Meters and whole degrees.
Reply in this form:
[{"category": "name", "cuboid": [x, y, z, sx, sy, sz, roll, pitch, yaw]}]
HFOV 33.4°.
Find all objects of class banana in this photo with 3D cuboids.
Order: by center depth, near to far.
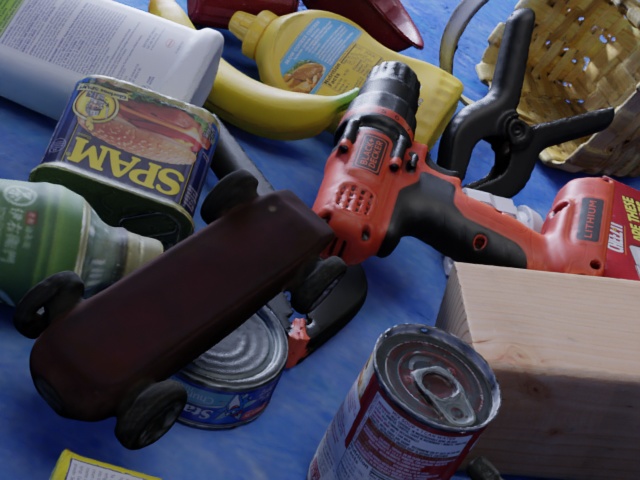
[{"category": "banana", "cuboid": [-0.066, -0.124, 0.814, 0.198, 0.037, 0.069, 30, 60, 16]}]

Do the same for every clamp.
[{"category": "clamp", "cuboid": [-0.005, 0.001, 0.704, 0.164, 0.036, 0.210, 12, 40, -17]}, {"category": "clamp", "cuboid": [0.142, -0.095, 0.827, 0.171, 0.039, 0.120, -39, 97, -18]}]

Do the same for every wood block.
[{"category": "wood block", "cuboid": [0.175, 0.083, 0.630, 0.206, 0.090, 0.091, 6, 39, -7]}]

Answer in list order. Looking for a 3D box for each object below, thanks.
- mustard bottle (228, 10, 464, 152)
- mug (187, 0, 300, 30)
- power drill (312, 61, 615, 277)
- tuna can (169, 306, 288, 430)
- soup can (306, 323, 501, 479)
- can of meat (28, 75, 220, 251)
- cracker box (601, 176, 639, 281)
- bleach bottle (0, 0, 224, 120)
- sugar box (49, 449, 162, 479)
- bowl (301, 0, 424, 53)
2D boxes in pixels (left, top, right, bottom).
[{"category": "mustard bottle", "cuboid": [0.011, -0.130, 0.850, 0.192, 0.058, 0.096, 31, 68, 10]}, {"category": "mug", "cuboid": [-0.065, -0.229, 0.902, 0.081, 0.093, 0.117, 6, 84, -17]}, {"category": "power drill", "cuboid": [0.096, -0.034, 0.705, 0.187, 0.057, 0.184, 19, 49, 2]}, {"category": "tuna can", "cuboid": [-0.062, 0.062, 0.597, 0.086, 0.034, 0.086, 16, 37, -12]}, {"category": "soup can", "cuboid": [0.040, 0.102, 0.547, 0.068, 0.102, 0.068, 16, 37, -13]}, {"category": "can of meat", "cuboid": [-0.118, -0.047, 0.662, 0.102, 0.058, 0.084, 19, 53, -8]}, {"category": "cracker box", "cuboid": [0.286, 0.059, 0.773, 0.213, 0.072, 0.164, 23, 35, -1]}, {"category": "bleach bottle", "cuboid": [-0.201, -0.143, 0.740, 0.251, 0.068, 0.102, 23, 55, -1]}, {"category": "sugar box", "cuboid": [-0.046, 0.162, 0.472, 0.176, 0.048, 0.093, 21, 35, -11]}, {"category": "bowl", "cuboid": [0.022, -0.218, 0.948, 0.162, 0.055, 0.162, 46, 19, -21]}]
